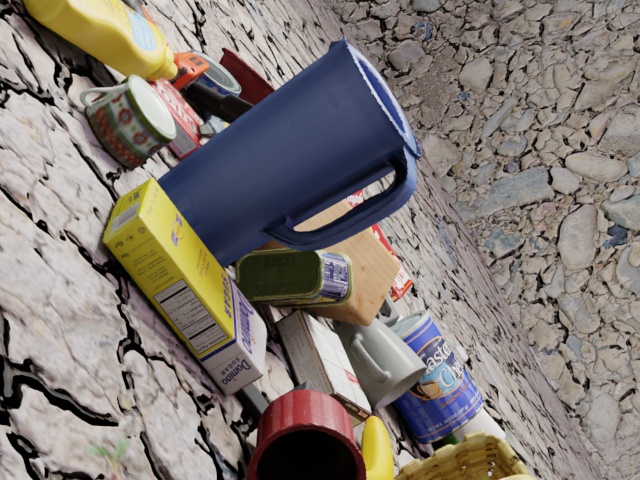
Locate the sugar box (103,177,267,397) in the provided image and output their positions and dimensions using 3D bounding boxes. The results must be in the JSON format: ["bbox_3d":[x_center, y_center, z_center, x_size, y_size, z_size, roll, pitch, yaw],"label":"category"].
[{"bbox_3d":[-0.110,0.039,0.909,0.176,0.048,0.093,52,14,-20],"label":"sugar box"}]

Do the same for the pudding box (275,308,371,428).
[{"bbox_3d":[0.003,0.137,1.125,0.090,0.039,0.113,39,20,-52],"label":"pudding box"}]

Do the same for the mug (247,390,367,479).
[{"bbox_3d":[-0.011,0.185,0.869,0.081,0.093,0.117,-97,-178,-73],"label":"mug"}]

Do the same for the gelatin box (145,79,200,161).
[{"bbox_3d":[-0.166,-0.140,1.166,0.089,0.030,0.073,50,15,-29],"label":"gelatin box"}]

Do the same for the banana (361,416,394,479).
[{"bbox_3d":[0.052,0.227,1.067,0.197,0.037,0.069,-10,89,-80],"label":"banana"}]

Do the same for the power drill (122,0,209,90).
[{"bbox_3d":[-0.208,-0.259,1.242,0.187,0.057,0.184,53,16,-10],"label":"power drill"}]

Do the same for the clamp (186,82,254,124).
[{"bbox_3d":[-0.070,-0.126,1.231,0.164,0.036,0.210,35,-2,-19],"label":"clamp"}]

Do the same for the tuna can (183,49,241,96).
[{"bbox_3d":[-0.142,-0.202,1.351,0.086,0.034,0.086,37,19,-15],"label":"tuna can"}]

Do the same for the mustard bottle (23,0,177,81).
[{"bbox_3d":[-0.209,-0.210,1.069,0.191,0.058,0.096,31,23,-51],"label":"mustard bottle"}]

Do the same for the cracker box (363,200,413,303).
[{"bbox_3d":[0.050,-0.001,1.562,0.214,0.072,0.164,59,13,1],"label":"cracker box"}]

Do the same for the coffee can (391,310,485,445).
[{"bbox_3d":[0.131,0.175,1.370,0.140,0.103,0.102,57,13,-3],"label":"coffee can"}]

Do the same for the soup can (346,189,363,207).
[{"bbox_3d":[0.025,-0.022,1.439,0.068,0.069,0.102,20,68,-70],"label":"soup can"}]

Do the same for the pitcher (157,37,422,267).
[{"bbox_3d":[-0.030,-0.066,1.012,0.145,0.243,0.149,54,13,-17],"label":"pitcher"}]

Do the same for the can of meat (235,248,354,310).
[{"bbox_3d":[-0.027,0.039,1.101,0.083,0.102,0.057,17,69,-67],"label":"can of meat"}]

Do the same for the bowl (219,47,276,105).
[{"bbox_3d":[-0.091,-0.188,1.453,0.162,0.055,0.162,42,-1,1],"label":"bowl"}]

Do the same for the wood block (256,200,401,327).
[{"bbox_3d":[-0.008,0.001,1.219,0.091,0.090,0.206,7,-32,45],"label":"wood block"}]

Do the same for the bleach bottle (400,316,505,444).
[{"bbox_3d":[0.148,0.192,1.475,0.251,0.068,0.103,51,-14,-3],"label":"bleach bottle"}]

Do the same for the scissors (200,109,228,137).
[{"bbox_3d":[-0.142,-0.153,1.327,0.096,0.016,0.201,59,12,15],"label":"scissors"}]
